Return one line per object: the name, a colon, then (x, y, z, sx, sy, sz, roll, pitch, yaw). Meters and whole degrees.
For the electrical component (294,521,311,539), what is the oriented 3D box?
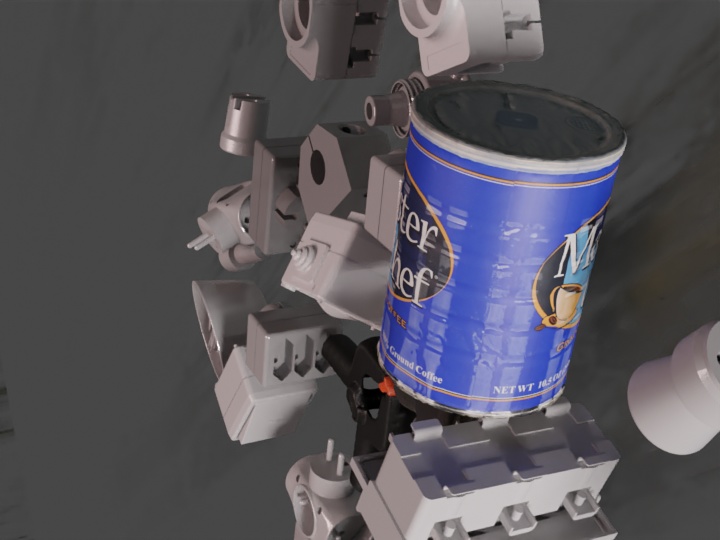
electrical component: (-0.040, 0.237, 0.854, 0.065, 0.077, 0.047, 46, 136, 51)

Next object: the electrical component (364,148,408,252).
electrical component: (0.033, -0.049, 0.641, 0.077, 0.066, 0.047, 43, 134, 52)

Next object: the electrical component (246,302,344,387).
electrical component: (-0.060, 0.050, 0.855, 0.077, 0.066, 0.047, 43, 134, 52)

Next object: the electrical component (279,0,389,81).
electrical component: (-0.018, -0.177, 0.720, 0.050, 0.056, 0.089, 52, 141, 46)

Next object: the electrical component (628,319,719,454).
electrical component: (0.148, 0.050, 0.460, 0.055, 0.045, 0.045, -51, 52, 56)

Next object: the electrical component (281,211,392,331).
electrical component: (0.000, 0.000, 0.681, 0.062, 0.096, 0.061, 20, 83, 61)

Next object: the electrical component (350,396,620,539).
electrical component: (0.068, 0.109, 0.552, 0.078, 0.121, 0.063, 58, 142, 40)

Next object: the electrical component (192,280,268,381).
electrical component: (-0.120, 0.055, 0.978, 0.099, 0.064, 0.099, 27, 120, 59)

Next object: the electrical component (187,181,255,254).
electrical component: (-0.113, -0.040, 0.925, 0.077, 0.079, 0.043, 13, 134, 62)

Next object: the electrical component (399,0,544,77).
electrical component: (0.057, -0.153, 0.576, 0.050, 0.056, 0.089, -4, 93, 64)

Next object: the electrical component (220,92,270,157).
electrical component: (-0.096, -0.124, 0.912, 0.040, 0.040, 0.046, 41, 126, 53)

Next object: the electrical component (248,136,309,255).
electrical component: (-0.048, -0.050, 0.826, 0.075, 0.047, 0.083, 46, 136, 50)

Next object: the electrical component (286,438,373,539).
electrical component: (-0.022, 0.169, 0.836, 0.077, 0.044, 0.079, 46, 136, 50)

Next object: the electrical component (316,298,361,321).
electrical component: (-0.013, 0.015, 0.780, 0.078, 0.040, 0.040, 3, 100, 64)

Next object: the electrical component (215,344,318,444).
electrical component: (-0.077, 0.100, 0.909, 0.061, 0.062, 0.096, 68, 151, 26)

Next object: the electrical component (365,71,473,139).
electrical component: (0.034, -0.095, 0.627, 0.048, 0.062, 0.048, 173, 90, -71)
